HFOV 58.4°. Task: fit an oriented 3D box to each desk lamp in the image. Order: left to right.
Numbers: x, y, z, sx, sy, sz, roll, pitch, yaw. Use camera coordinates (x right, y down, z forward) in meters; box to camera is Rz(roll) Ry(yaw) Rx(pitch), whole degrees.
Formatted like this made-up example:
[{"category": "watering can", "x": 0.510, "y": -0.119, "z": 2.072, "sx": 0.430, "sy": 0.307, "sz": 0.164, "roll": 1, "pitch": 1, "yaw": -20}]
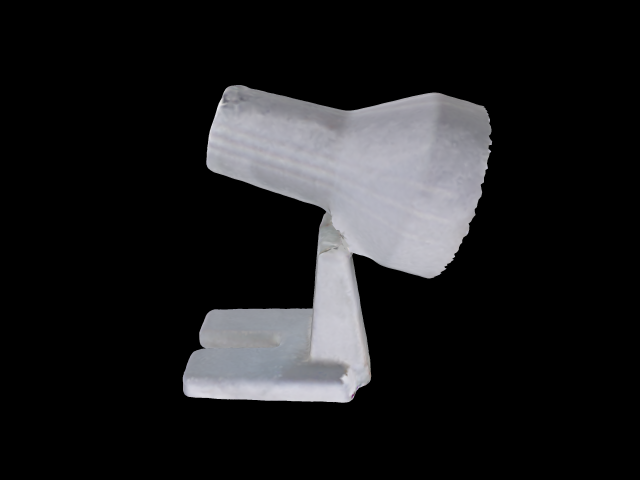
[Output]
[{"category": "desk lamp", "x": 0.004, "y": 0.001, "z": 0.400, "sx": 0.203, "sy": 0.214, "sz": 0.118, "roll": 0, "pitch": 24, "yaw": 0}]
